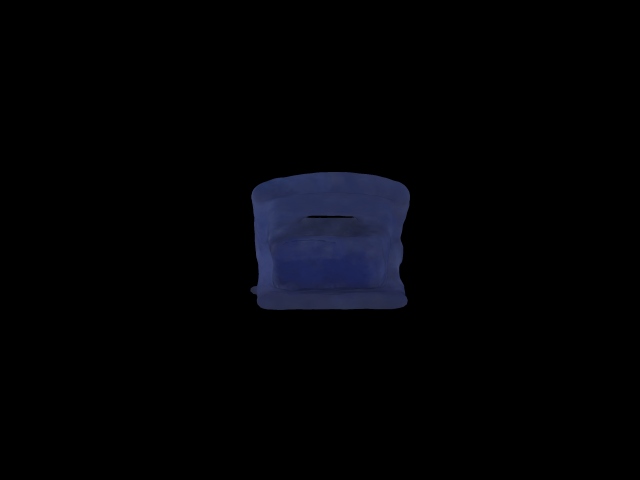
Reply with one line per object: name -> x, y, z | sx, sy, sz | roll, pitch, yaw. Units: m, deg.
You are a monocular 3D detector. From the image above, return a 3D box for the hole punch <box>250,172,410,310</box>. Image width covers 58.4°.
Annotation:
hole punch -> 0.004, 0.001, 0.400 | 0.108, 0.091, 0.101 | 0, 2, -3
